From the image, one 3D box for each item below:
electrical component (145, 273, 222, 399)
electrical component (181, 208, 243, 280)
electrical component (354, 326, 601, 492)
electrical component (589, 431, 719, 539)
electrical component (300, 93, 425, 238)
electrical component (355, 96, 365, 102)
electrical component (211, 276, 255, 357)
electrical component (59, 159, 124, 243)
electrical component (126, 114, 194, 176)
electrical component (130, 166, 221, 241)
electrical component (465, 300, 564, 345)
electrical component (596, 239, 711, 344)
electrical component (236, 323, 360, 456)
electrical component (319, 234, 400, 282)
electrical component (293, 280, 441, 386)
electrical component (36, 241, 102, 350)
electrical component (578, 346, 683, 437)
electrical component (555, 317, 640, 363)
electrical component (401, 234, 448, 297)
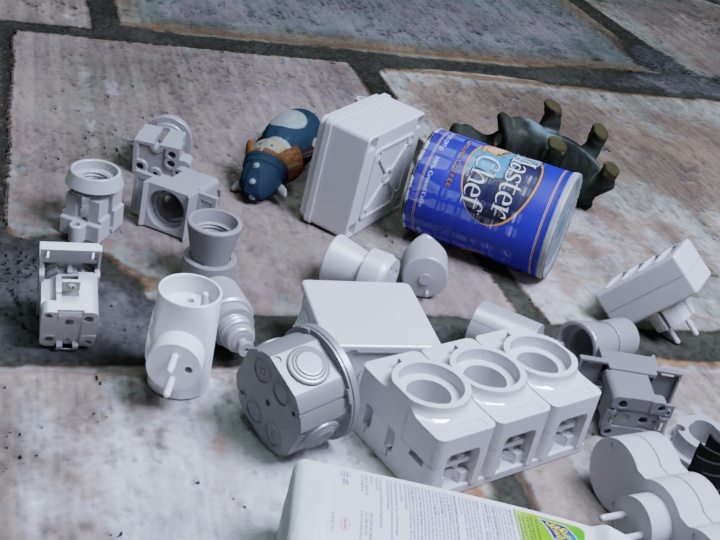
[{"bbox_3d":[-0.122,0.054,0.725,0.044,0.077,0.079,11,29,-3],"label":"electrical component"},{"bbox_3d":[-0.121,-0.016,0.871,0.045,0.055,0.045,9,29,-5],"label":"electrical component"},{"bbox_3d":[0.082,0.093,0.751,0.150,0.061,0.089,-10,36,-34],"label":"electrical component"},{"bbox_3d":[0.188,0.159,0.685,0.074,0.052,0.138,-3,33,-26],"label":"electrical component"},{"bbox_3d":[0.003,-0.099,1.013,0.056,0.108,0.109,28,32,21],"label":"electrical component"},{"bbox_3d":[-0.002,-0.155,1.155,0.048,0.062,0.048,9,29,-5],"label":"electrical component"},{"bbox_3d":[-0.098,0.037,0.802,0.040,0.040,0.078,-5,34,-28],"label":"electrical component"},{"bbox_3d":[-0.225,-0.060,0.909,0.048,0.055,0.066,17,29,9],"label":"electrical component"},{"bbox_3d":[-0.190,-0.119,1.038,0.066,0.048,0.055,12,37,0],"label":"electrical component"},{"bbox_3d":[-0.158,-0.062,0.952,0.081,0.042,0.064,21,28,13],"label":"electrical component"},{"bbox_3d":[0.128,0.059,0.848,0.081,0.043,0.043,23,31,19],"label":"electrical component"},{"bbox_3d":[0.264,0.029,0.933,0.075,0.083,0.047,57,38,-1],"label":"electrical component"},{"bbox_3d":[-0.041,0.079,0.712,0.051,0.080,0.080,-19,42,-35],"label":"electrical component"},{"bbox_3d":[0.000,0.000,0.901,0.055,0.045,0.045,22,31,16],"label":"electrical component"},{"bbox_3d":[0.003,0.052,0.807,0.100,0.048,0.099,2,31,-18],"label":"electrical component"},{"bbox_3d":[-0.208,0.019,0.765,0.042,0.081,0.063,2,53,-17],"label":"electrical component"},{"bbox_3d":[0.202,0.095,0.815,0.081,0.042,0.063,9,30,-5],"label":"electrical component"},{"bbox_3d":[0.197,0.059,0.879,0.065,0.044,0.044,-7,34,-39],"label":"electrical component"},{"bbox_3d":[0.057,-0.009,0.943,0.040,0.040,0.078,11,29,-3],"label":"electrical component"}]
